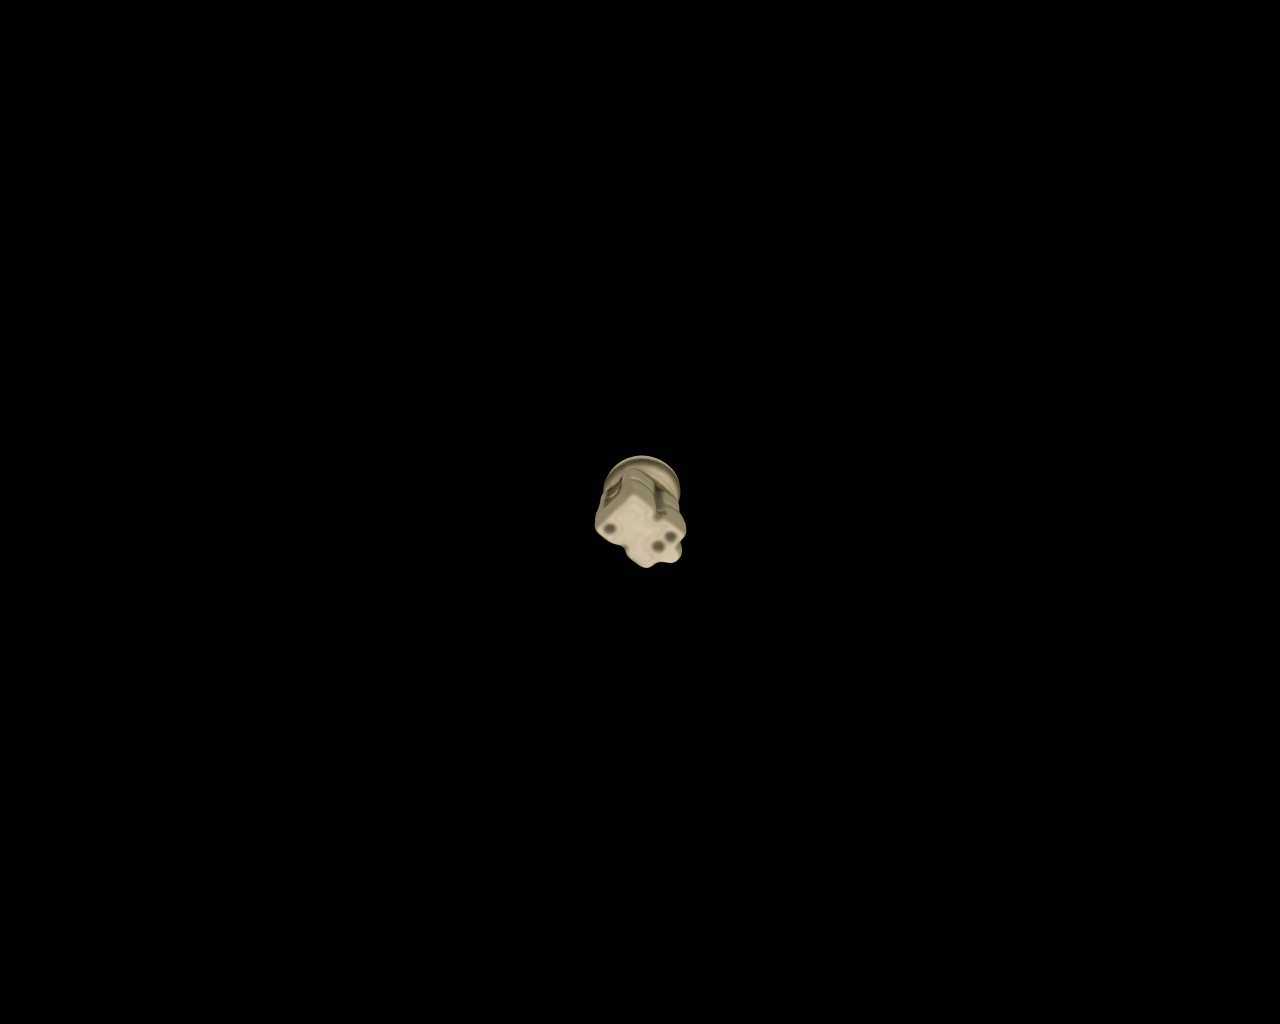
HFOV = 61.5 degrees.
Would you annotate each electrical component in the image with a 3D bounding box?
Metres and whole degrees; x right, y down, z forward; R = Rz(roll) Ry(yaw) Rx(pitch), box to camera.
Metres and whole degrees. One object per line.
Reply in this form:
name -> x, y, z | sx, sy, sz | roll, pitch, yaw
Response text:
electrical component -> 0.001, -0.003, 0.650 | 0.066, 0.048, 0.055 | 39, 24, -22
